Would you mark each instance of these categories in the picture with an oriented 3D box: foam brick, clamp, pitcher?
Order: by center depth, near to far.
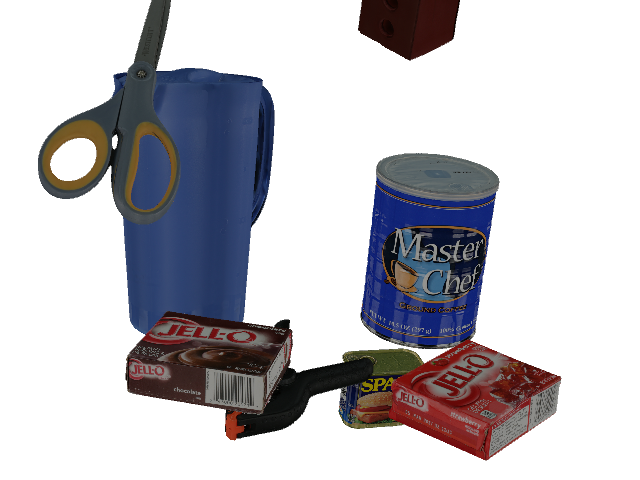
[{"bbox_3d":[0.065,-0.177,0.750,0.053,0.078,0.051,35,50,28],"label":"foam brick"},{"bbox_3d":[-0.115,-0.038,0.991,0.149,0.243,0.145,1,14,-6],"label":"pitcher"},{"bbox_3d":[-0.043,0.137,1.067,0.120,0.039,0.171,25,36,38],"label":"clamp"}]

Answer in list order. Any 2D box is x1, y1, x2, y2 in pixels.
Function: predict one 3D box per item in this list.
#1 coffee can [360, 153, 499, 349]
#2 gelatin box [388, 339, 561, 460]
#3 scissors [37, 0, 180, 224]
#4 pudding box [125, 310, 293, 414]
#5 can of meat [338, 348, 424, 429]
[{"bbox_3d":[0.092,0.007,0.913,0.103,0.140,0.103,4,22,-2],"label":"coffee can"},{"bbox_3d":[0.098,0.098,0.676,0.073,0.030,0.089,20,26,37],"label":"gelatin box"},{"bbox_3d":[-0.135,-0.098,0.692,0.096,0.202,0.016,-3,-29,-12],"label":"scissors"},{"bbox_3d":[-0.087,0.095,0.852,0.113,0.039,0.090,9,22,10],"label":"pudding box"},{"bbox_3d":[0.076,0.189,1.362,0.102,0.084,0.057,-1,24,-16],"label":"can of meat"}]
